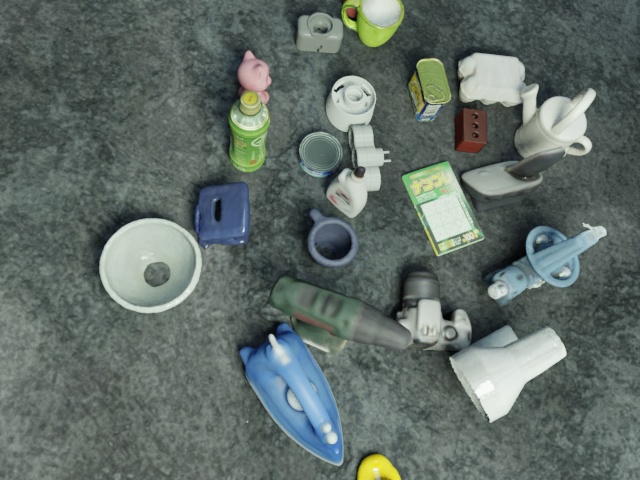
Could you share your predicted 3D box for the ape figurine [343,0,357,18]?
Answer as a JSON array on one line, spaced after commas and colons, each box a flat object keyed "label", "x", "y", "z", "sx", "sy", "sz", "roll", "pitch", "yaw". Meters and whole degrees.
[{"label": "ape figurine", "x": 0.086, "y": -0.528, "z": 1.223, "sx": 0.078, "sy": 0.092, "sz": 0.076, "roll": 42, "pitch": 72, "yaw": 5}]

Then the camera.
[{"label": "camera", "x": 0.202, "y": 0.128, "z": 1.040, "sx": 0.143, "sy": 0.100, "sz": 0.137, "roll": 7, "pitch": 72, "yaw": -7}]

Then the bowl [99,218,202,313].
[{"label": "bowl", "x": -0.290, "y": 0.050, "z": 0.996, "sx": 0.167, "sy": 0.074, "sz": 0.167, "roll": 3, "pitch": 73, "yaw": -8}]

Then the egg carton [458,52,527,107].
[{"label": "egg carton", "x": 0.367, "y": -0.341, "z": 1.225, "sx": 0.150, "sy": 0.069, "sz": 0.107, "roll": 2, "pitch": 73, "yaw": -9}]

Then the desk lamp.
[{"label": "desk lamp", "x": 0.305, "y": 0.213, "z": 0.972, "sx": 0.203, "sy": 0.213, "sz": 0.118, "roll": -27, "pitch": 79, "yaw": -16}]

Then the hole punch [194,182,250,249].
[{"label": "hole punch", "x": -0.176, "y": -0.045, "z": 1.035, "sx": 0.101, "sy": 0.091, "sz": 0.108, "roll": 0, "pitch": 73, "yaw": -9}]

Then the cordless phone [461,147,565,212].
[{"label": "cordless phone", "x": 0.370, "y": -0.132, "z": 1.101, "sx": 0.148, "sy": 0.185, "sz": 0.094, "roll": -18, "pitch": 77, "yaw": -14}]

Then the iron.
[{"label": "iron", "x": -0.025, "y": 0.261, "z": 0.941, "sx": 0.119, "sy": 0.141, "sz": 0.258, "roll": -32, "pitch": 81, "yaw": -16}]

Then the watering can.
[{"label": "watering can", "x": 0.471, "y": -0.239, "z": 1.145, "sx": 0.173, "sy": 0.194, "sz": 0.101, "roll": 20, "pitch": 71, "yaw": -2}]

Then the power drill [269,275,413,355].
[{"label": "power drill", "x": 0.023, "y": 0.134, "z": 0.952, "sx": 0.229, "sy": 0.208, "sz": 0.076, "roll": 23, "pitch": 71, "yaw": -2}]

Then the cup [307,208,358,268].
[{"label": "cup", "x": 0.010, "y": 0.004, "z": 1.049, "sx": 0.092, "sy": 0.095, "sz": 0.117, "roll": -30, "pitch": 80, "yaw": -16}]

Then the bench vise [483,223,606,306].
[{"label": "bench vise", "x": 0.410, "y": 0.050, "z": 1.035, "sx": 0.121, "sy": 0.219, "sz": 0.208, "roll": 42, "pitch": 72, "yaw": 5}]

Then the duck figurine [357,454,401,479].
[{"label": "duck figurine", "x": 0.105, "y": 0.410, "z": 0.947, "sx": 0.077, "sy": 0.086, "sz": 0.104, "roll": -11, "pitch": 75, "yaw": -12}]

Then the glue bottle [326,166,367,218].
[{"label": "glue bottle", "x": 0.057, "y": -0.098, "z": 1.046, "sx": 0.078, "sy": 0.173, "sz": 0.037, "roll": 38, "pitch": 71, "yaw": 4}]

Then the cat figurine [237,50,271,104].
[{"label": "cat figurine", "x": -0.132, "y": -0.291, "z": 1.102, "sx": 0.067, "sy": 0.117, "sz": 0.128, "roll": 12, "pitch": 72, "yaw": -5}]
